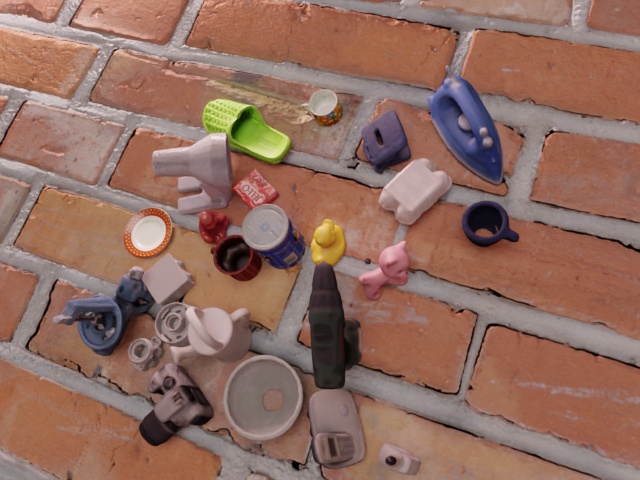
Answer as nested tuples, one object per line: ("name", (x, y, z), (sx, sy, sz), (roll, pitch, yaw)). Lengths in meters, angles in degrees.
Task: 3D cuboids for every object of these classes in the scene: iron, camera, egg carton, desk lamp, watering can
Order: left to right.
("camera", (-0.321, 0.351, 1.198), (0.137, 0.101, 0.143), (-41, 66, -3))
("desk lamp", (-0.272, -0.150, 1.304), (0.203, 0.214, 0.118), (-10, 69, 11))
("watering can", (-0.225, 0.196, 1.179), (0.100, 0.194, 0.173), (32, 81, 22))
("egg carton", (0.206, -0.106, 1.247), (0.150, 0.069, 0.107), (-44, 67, -4))
("iron", (0.326, -0.250, 1.229), (0.118, 0.142, 0.258), (-26, 67, 4))

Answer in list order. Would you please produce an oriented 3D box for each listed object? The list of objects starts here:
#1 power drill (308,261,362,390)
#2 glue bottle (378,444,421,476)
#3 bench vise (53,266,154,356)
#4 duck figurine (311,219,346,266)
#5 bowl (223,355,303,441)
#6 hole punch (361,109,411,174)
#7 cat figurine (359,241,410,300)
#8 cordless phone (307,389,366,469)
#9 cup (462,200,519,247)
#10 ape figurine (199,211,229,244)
("power drill", (0.026, 0.177, 1.114), (0.075, 0.209, 0.229), (-6, 69, 12))
("glue bottle", (0.136, 0.396, 1.028), (0.078, 0.173, 0.037), (18, 76, 20))
("bench vise", (-0.477, 0.141, 1.248), (0.121, 0.220, 0.207), (11, 74, 18))
("duck figurine", (0.011, 0.004, 1.247), (0.077, 0.086, 0.104), (13, 74, 18))
("bowl", (-0.107, 0.323, 1.169), (0.167, 0.075, 0.167), (-5, 70, 13))
("hole punch", (0.146, -0.222, 1.292), (0.101, 0.091, 0.108), (-20, 67, 7))
("cat figurine", (0.135, 0.060, 1.179), (0.128, 0.118, 0.067), (-31, 66, 2))
("cordless phone", (0.018, 0.350, 1.067), (0.094, 0.185, 0.147), (-20, 67, 7))
("cup", (0.348, -0.017, 1.165), (0.117, 0.095, 0.092), (28, 80, 22))
("ape figurine", (-0.252, -0.037, 1.325), (0.078, 0.092, 0.076), (-39, 66, -2))
